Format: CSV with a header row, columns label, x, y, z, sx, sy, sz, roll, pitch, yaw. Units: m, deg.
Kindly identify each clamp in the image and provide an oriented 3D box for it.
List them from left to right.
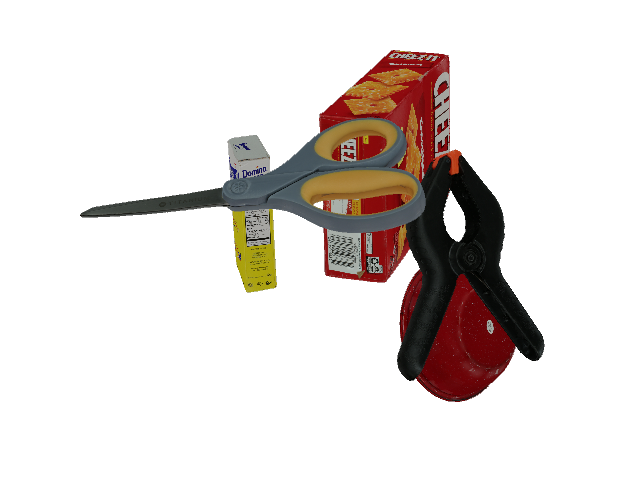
label,x,y,z,sx,sy,sz,roll,pitch,yaw
clamp,0.096,0.022,0.796,0.120,0.171,0.039,-15,-3,-28

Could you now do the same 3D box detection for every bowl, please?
label,x,y,z,sx,sy,sz,roll,pitch,yaw
bowl,0.163,0.094,1.158,0.161,0.162,0.055,0,-6,-37

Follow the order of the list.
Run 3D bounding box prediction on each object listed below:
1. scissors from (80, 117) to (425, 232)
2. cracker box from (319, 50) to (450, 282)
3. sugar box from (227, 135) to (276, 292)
label,x,y,z,sx,sy,sz,roll,pitch,yaw
scissors,-0.035,-0.040,0.633,0.202,0.096,0.016,5,-43,16
cracker box,0.069,-0.078,1.046,0.072,0.164,0.213,8,28,21
sugar box,-0.086,-0.034,1.331,0.048,0.176,0.093,-9,24,-10
